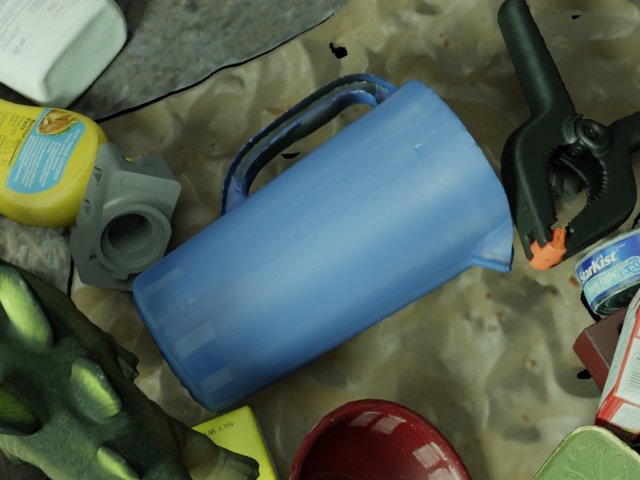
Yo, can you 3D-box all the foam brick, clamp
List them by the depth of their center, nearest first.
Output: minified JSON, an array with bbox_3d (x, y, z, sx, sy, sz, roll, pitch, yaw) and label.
[{"bbox_3d":[0.211,0.085,0.699,0.053,0.051,0.078,-27,68,-5],"label":"foam brick"},{"bbox_3d":[0.185,-0.064,0.724,0.164,0.036,0.210,19,57,-6],"label":"clamp"}]

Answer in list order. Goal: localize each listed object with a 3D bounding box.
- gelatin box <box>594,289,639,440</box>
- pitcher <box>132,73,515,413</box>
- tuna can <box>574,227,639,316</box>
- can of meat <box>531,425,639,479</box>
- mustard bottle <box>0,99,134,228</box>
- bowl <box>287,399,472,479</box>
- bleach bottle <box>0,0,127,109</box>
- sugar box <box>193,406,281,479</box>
[{"bbox_3d":[0.195,0.068,0.639,0.030,0.073,0.089,20,70,12],"label":"gelatin box"},{"bbox_3d":[-0.005,0.001,0.723,0.243,0.149,0.145,-32,111,-3],"label":"pitcher"},{"bbox_3d":[0.215,0.019,0.707,0.086,0.086,0.034,-17,69,0],"label":"tuna can"},{"bbox_3d":[0.150,0.171,0.655,0.057,0.084,0.102,38,77,19],"label":"can of meat"},{"bbox_3d":[-0.215,-0.057,0.797,0.191,0.058,0.096,13,55,5],"label":"mustard bottle"},{"bbox_3d":[0.029,0.182,0.655,0.161,0.055,0.162,18,59,-34],"label":"bowl"},{"bbox_3d":[-0.282,-0.203,0.868,0.251,0.068,0.102,33,75,20],"label":"bleach bottle"},{"bbox_3d":[-0.055,0.207,0.686,0.093,0.048,0.176,-23,67,-3],"label":"sugar box"}]
